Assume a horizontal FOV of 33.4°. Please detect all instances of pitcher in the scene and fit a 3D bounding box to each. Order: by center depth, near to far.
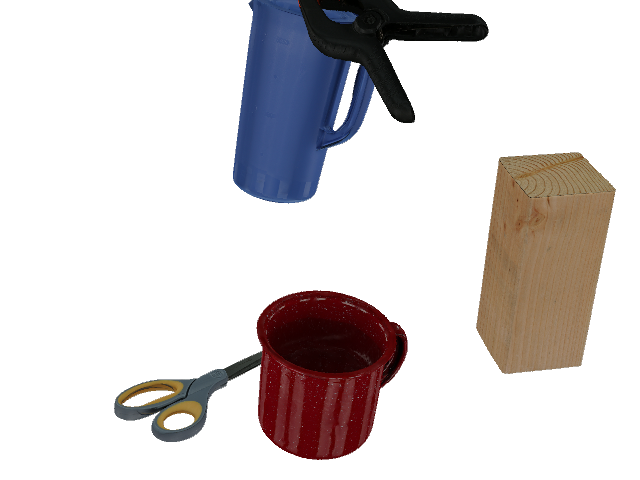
[{"bbox_3d":[-0.027,-0.170,1.297,0.144,0.243,0.149,6,23,-15],"label":"pitcher"}]

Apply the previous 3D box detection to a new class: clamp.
[{"bbox_3d":[0.056,-0.184,0.924,0.120,0.172,0.039,-39,-24,-20],"label":"clamp"}]

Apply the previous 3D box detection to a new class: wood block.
[{"bbox_3d":[0.224,0.024,1.087,0.090,0.206,0.090,-4,30,-11],"label":"wood block"}]

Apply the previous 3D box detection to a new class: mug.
[{"bbox_3d":[0.010,0.090,0.732,0.117,0.081,0.093,-17,40,-32],"label":"mug"}]

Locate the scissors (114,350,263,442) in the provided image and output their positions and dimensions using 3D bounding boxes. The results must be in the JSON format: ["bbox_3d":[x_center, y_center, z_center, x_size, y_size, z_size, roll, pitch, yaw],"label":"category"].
[{"bbox_3d":[-0.098,0.147,1.035,0.201,0.016,0.096,-12,32,-28],"label":"scissors"}]
